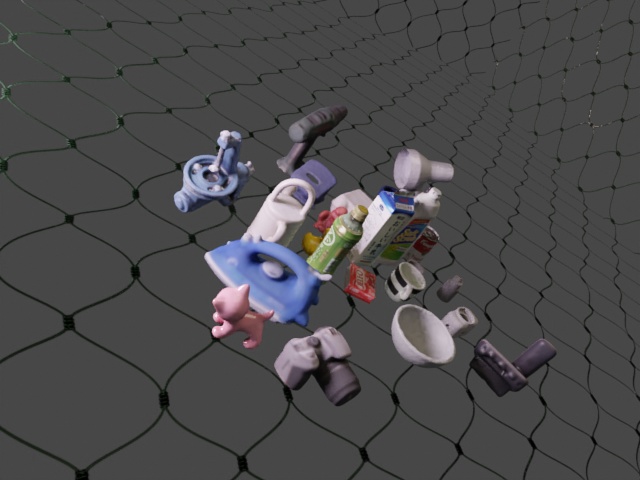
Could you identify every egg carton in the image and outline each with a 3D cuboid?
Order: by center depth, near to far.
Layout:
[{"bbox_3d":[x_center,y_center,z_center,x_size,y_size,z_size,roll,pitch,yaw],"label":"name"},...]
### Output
[{"bbox_3d":[0.099,-0.084,1.611,0.107,0.069,0.151,46,34,15],"label":"egg carton"}]

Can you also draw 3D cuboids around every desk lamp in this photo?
[{"bbox_3d":[0.299,-0.168,1.767,0.204,0.213,0.117,16,37,-28],"label":"desk lamp"}]

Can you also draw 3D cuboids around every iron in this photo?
[{"bbox_3d":[-0.103,0.059,1.179,0.258,0.141,0.119,33,33,-4],"label":"iron"}]

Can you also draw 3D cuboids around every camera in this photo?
[{"bbox_3d":[0.013,0.243,1.090,0.144,0.100,0.136,-6,51,-46],"label":"camera"}]

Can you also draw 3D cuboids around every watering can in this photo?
[{"bbox_3d":[-0.084,-0.068,1.308,0.101,0.194,0.172,10,41,-34],"label":"watering can"}]

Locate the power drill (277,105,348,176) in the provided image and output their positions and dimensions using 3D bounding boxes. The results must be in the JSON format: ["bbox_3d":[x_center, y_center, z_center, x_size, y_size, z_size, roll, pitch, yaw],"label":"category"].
[{"bbox_3d":[-0.028,-0.285,1.620,0.075,0.208,0.230,42,33,10],"label":"power drill"}]

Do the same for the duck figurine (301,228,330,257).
[{"bbox_3d":[0.013,0.005,1.405,0.105,0.086,0.077,30,33,-9],"label":"duck figurine"}]

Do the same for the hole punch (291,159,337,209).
[{"bbox_3d":[-0.022,-0.155,1.571,0.108,0.091,0.101,42,33,9],"label":"hole punch"}]

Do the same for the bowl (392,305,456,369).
[{"bbox_3d":[0.225,0.235,1.320,0.168,0.074,0.167,24,34,-18],"label":"bowl"}]

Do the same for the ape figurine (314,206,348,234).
[{"bbox_3d":[0.039,-0.052,1.496,0.076,0.092,0.077,11,40,-33],"label":"ape figurine"}]

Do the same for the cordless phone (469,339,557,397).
[{"bbox_3d":[0.468,0.277,1.387,0.147,0.185,0.094,43,33,12],"label":"cordless phone"}]

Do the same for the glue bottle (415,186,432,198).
[{"bbox_3d":[0.276,-0.093,1.690,0.037,0.173,0.078,43,33,11],"label":"glue bottle"}]

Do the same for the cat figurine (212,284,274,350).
[{"bbox_3d":[-0.147,0.134,1.066,0.128,0.117,0.067,21,35,-22],"label":"cat figurine"}]

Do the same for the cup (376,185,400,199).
[{"bbox_3d":[0.191,-0.094,1.686,0.091,0.095,0.118,39,33,5],"label":"cup"}]

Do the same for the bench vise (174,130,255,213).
[{"bbox_3d":[-0.220,-0.170,1.289,0.121,0.219,0.208,35,33,-1],"label":"bench vise"}]
